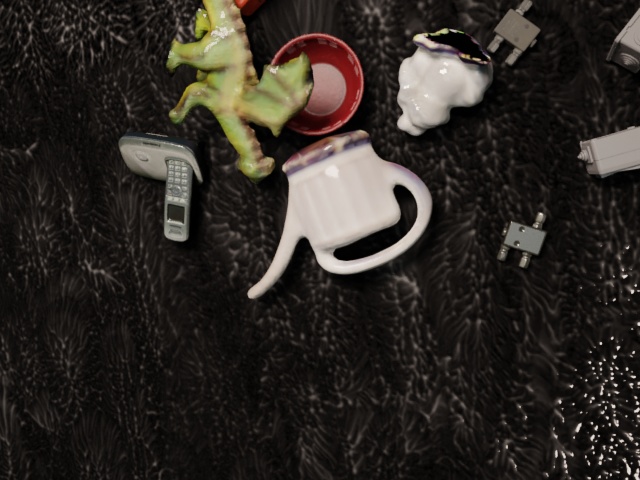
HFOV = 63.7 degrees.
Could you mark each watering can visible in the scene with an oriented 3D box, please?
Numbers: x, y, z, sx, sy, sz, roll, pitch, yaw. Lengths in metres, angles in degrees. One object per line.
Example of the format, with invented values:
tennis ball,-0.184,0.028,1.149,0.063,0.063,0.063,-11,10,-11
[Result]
watering can,0.003,-0.042,0.841,0.346,0.104,0.224,-21,90,13

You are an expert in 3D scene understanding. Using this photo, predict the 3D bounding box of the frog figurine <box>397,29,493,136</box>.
frog figurine,0.188,-0.238,0.803,0.137,0.126,0.155,14,135,2

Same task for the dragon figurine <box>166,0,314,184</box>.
dragon figurine,-0.113,-0.271,0.799,0.244,0.124,0.401,21,124,17
